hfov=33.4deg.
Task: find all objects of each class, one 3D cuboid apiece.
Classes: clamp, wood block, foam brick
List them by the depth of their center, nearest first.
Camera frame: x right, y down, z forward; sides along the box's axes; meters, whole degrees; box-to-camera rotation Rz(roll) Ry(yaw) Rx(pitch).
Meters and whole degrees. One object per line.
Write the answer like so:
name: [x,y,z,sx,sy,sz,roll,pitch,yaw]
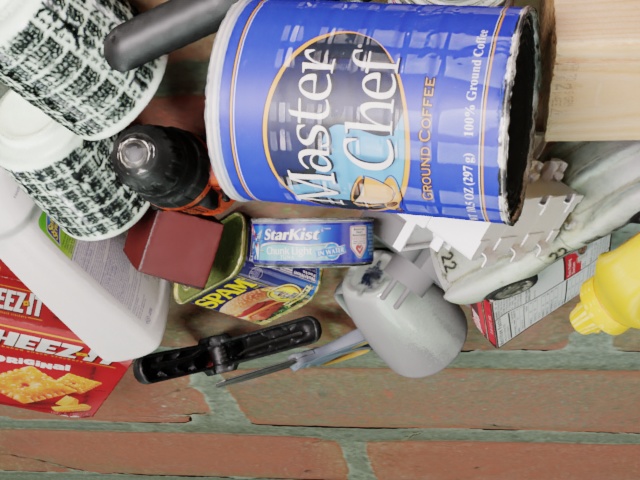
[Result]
wood block: [0.221,-0.111,0.548,0.206,0.091,0.090,0,152,8]
clamp: [-0.035,-0.132,0.563,0.120,0.039,0.172,-7,151,-43]
foam brick: [-0.111,-0.001,0.799,0.053,0.051,0.078,17,-175,-22]
clamp: [-0.085,0.104,0.992,0.164,0.036,0.210,-12,174,-6]

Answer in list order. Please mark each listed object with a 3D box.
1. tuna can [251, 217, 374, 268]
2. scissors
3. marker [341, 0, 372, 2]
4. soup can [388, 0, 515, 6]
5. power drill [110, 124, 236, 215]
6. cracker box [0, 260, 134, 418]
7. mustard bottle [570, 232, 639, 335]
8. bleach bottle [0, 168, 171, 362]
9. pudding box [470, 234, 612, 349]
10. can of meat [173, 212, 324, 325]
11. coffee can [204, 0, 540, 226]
tuna can: [-0.005,0.001,0.740,0.086,0.034,0.086,-1,-179,0]
scissors: [0.000,0.100,0.963,0.096,0.016,0.201,-32,164,29]
marker: [0.008,-0.127,0.622,0.020,0.020,0.121,18,149,-23]
soup can: [0.071,-0.114,0.588,0.068,0.068,0.102,2,151,5]
power drill: [-0.025,-0.047,0.682,0.188,0.057,0.184,0,179,8]
cracker box: [-0.269,0.099,1.023,0.164,0.072,0.214,14,150,-19]
mustard bottle: [0.227,0.005,0.649,0.096,0.058,0.192,-9,155,-46]
bleach bottle: [-0.200,-0.007,0.811,0.068,0.102,0.250,-14,141,16]
pudding box: [0.165,0.024,0.805,0.113,0.039,0.090,-31,150,-6]
can of meat: [-0.058,0.027,0.878,0.083,0.057,0.102,20,148,-33]
coffee can: [0.029,-0.064,0.516,0.140,0.102,0.102,6,153,17]
